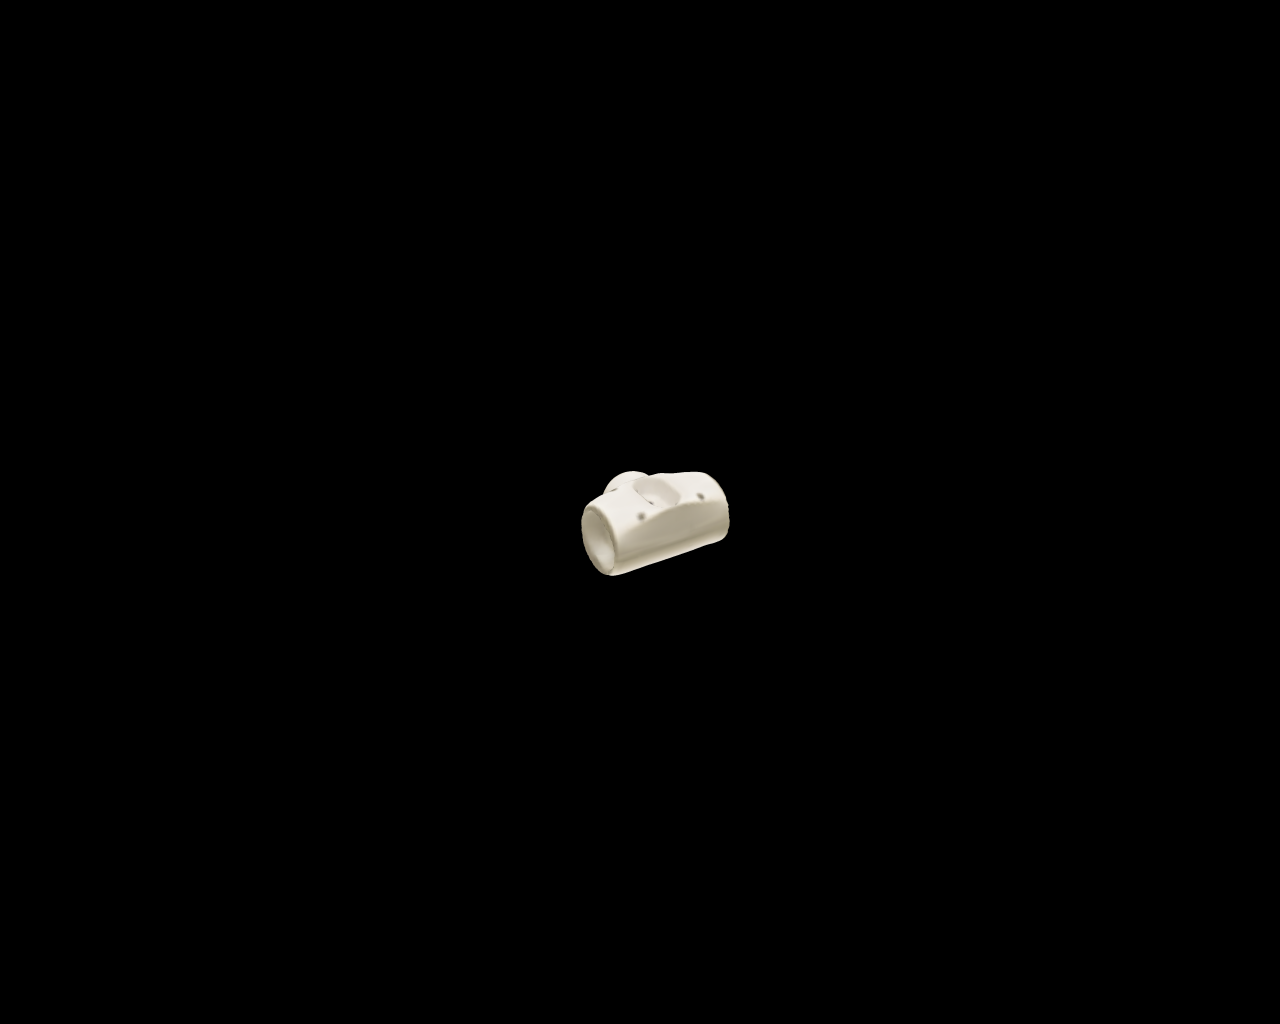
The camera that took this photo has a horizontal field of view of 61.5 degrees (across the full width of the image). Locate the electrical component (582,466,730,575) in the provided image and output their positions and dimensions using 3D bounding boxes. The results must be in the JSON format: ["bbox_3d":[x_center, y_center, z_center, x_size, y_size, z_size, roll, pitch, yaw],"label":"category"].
[{"bbox_3d":[0.001,-0.003,0.650,0.077,0.043,0.079,-17,36,-24],"label":"electrical component"}]
